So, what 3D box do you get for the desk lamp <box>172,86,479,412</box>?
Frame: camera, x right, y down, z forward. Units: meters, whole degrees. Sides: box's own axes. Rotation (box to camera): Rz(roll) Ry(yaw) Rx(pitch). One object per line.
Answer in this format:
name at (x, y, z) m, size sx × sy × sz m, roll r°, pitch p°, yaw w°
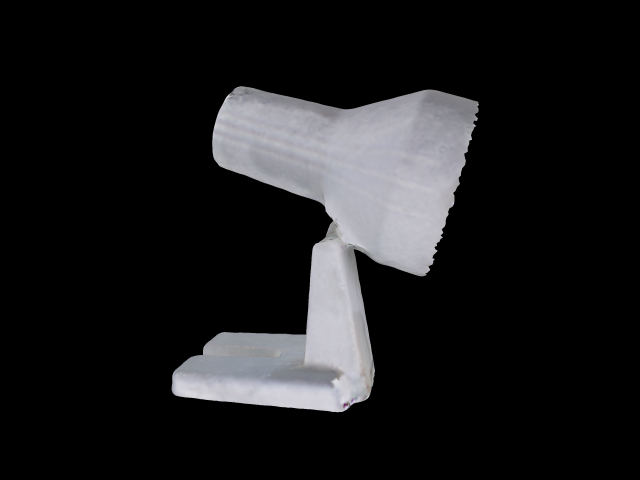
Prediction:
desk lamp at (0.004, 0.001, 0.400) m, size 0.203 × 0.213 × 0.118 m, roll 1°, pitch 7°, yaw 9°
